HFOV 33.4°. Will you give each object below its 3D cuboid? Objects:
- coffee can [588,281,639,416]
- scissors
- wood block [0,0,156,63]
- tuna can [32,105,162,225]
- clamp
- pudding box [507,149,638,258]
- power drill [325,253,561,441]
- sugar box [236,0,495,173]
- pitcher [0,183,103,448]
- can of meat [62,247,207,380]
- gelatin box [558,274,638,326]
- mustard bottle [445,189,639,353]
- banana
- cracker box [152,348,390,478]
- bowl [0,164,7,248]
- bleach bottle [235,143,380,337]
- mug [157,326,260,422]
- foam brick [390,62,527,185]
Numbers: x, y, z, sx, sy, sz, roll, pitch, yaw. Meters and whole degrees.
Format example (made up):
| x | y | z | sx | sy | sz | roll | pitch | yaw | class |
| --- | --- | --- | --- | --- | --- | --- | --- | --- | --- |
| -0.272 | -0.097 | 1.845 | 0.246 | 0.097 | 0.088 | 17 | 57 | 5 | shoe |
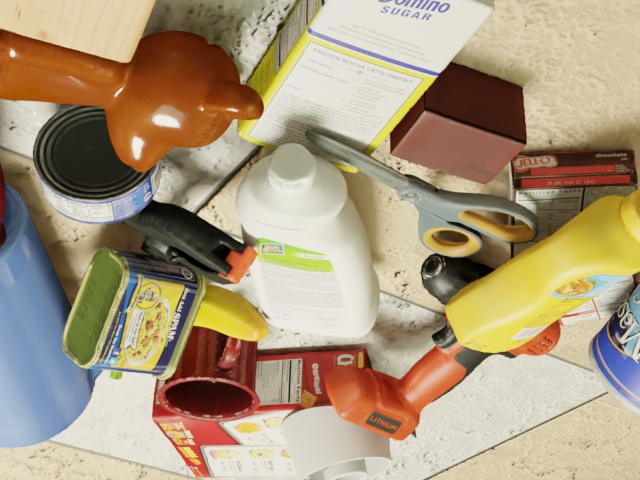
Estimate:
| x | y | z | sx | sy | sz | roll | pitch | yaw | class |
| --- | --- | --- | --- | --- | --- | --- | --- | --- | --- |
| 0.291 | 0.063 | 0.837 | 0.102 | 0.103 | 0.140 | 15 | 127 | -18 | coffee can |
| 0.061 | -0.027 | 0.760 | 0.201 | 0.016 | 0.096 | 17 | 151 | -21 | scissors |
| -0.103 | -0.194 | 0.520 | 0.090 | 0.091 | 0.206 | 14 | 144 | -18 | wood block |
| -0.152 | -0.053 | 0.736 | 0.086 | 0.086 | 0.034 | 3 | 148 | -2 | tuna can |
| -0.108 | -0.002 | 0.795 | 0.172 | 0.039 | 0.120 | 28 | 172 | 33 | clamp |
| 0.188 | -0.021 | 0.809 | 0.090 | 0.039 | 0.113 | -1 | 144 | 8 | pudding box |
| 0.096 | 0.094 | 0.923 | 0.188 | 0.057 | 0.184 | -38 | 136 | 22 | power drill |
| 0.023 | -0.116 | 0.669 | 0.093 | 0.048 | 0.176 | 15 | 142 | -22 | sugar box |
| -0.279 | 0.063 | 0.877 | 0.145 | 0.149 | 0.243 | 25 | 147 | 18 | pitcher |
| -0.153 | 0.060 | 0.875 | 0.083 | 0.102 | 0.058 | 14 | -169 | -46 | can of meat |
| 0.228 | 0.035 | 0.897 | 0.073 | 0.030 | 0.089 | -13 | 143 | 19 | gelatin box |
| 0.183 | 0.018 | 0.766 | 0.096 | 0.058 | 0.192 | -4 | 155 | -40 | mustard bottle |
| -0.119 | 0.071 | 0.931 | 0.198 | 0.069 | 0.037 | -20 | 171 | 40 | banana |
| -0.045 | 0.180 | 1.090 | 0.214 | 0.072 | 0.164 | -5 | 146 | 9 | cracker box |
| -0.272 | -0.058 | 0.714 | 0.161 | 0.162 | 0.055 | 27 | 102 | -32 | bowl |
| -0.005 | 0.001 | 0.784 | 0.102 | 0.068 | 0.251 | 5 | 157 | 4 | bleach bottle |
| -0.095 | 0.105 | 0.971 | 0.093 | 0.081 | 0.117 | 12 | 145 | -15 | mug |
| 0.091 | -0.080 | 0.715 | 0.078 | 0.051 | 0.053 | 16 | 145 | -19 | foam brick |
